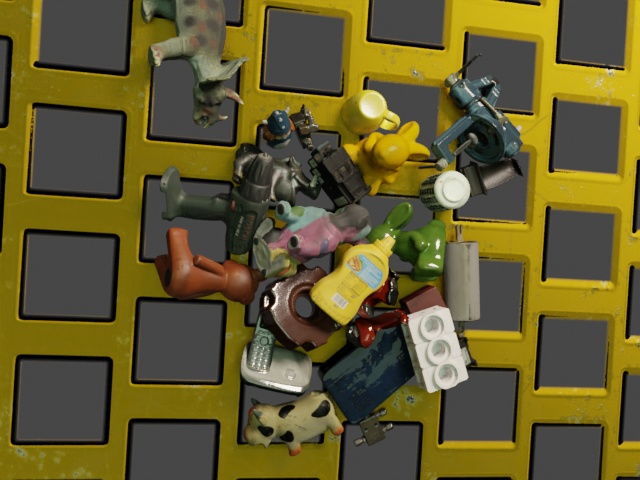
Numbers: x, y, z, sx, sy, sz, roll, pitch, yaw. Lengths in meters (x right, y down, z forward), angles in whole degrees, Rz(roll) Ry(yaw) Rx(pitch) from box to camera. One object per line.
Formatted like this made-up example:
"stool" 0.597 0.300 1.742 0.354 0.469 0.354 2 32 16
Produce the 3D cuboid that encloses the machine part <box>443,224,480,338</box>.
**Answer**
"machine part" 0.305 0.087 1.159 0.079 0.079 0.243 -3 91 -9

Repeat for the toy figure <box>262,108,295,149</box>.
"toy figure" -0.081 -0.217 1.056 0.058 0.154 0.064 34 85 -5

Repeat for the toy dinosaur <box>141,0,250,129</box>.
"toy dinosaur" -0.249 -0.433 1.053 0.192 0.131 0.404 -7 88 -21

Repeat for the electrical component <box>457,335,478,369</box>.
"electrical component" 0.275 0.263 1.160 0.119 0.048 0.074 -27 96 -18

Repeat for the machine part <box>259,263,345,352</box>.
"machine part" -0.031 0.135 1.087 0.179 0.056 0.179 9 69 -24

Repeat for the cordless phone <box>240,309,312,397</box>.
"cordless phone" -0.079 0.215 1.103 0.147 0.089 0.184 15 82 -8

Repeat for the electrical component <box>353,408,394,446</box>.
"electrical component" 0.110 0.406 1.162 0.094 0.021 0.063 -25 94 -6

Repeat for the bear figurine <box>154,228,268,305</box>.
"bear figurine" -0.213 0.060 1.073 0.196 0.120 0.132 2 46 -33

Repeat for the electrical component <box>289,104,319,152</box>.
"electrical component" -0.031 -0.232 1.097 0.045 0.102 0.078 -25 117 -1

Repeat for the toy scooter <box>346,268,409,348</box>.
"toy scooter" 0.123 0.127 1.085 0.075 0.135 0.184 32 58 -41

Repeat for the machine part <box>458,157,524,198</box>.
"machine part" 0.377 -0.145 1.186 0.139 0.039 0.084 -16 88 -6

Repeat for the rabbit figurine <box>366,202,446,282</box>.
"rabbit figurine" 0.173 0.002 1.122 0.170 0.121 0.159 8 86 6

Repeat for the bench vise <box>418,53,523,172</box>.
"bench vise" 0.307 -0.235 1.120 0.240 0.129 0.223 -41 101 -21

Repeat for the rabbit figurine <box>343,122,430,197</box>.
"rabbit figurine" 0.139 -0.167 1.083 0.162 0.173 0.121 -21 90 -4

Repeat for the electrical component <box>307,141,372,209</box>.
"electrical component" 0.033 -0.133 1.093 0.058 0.115 0.134 -38 99 -15

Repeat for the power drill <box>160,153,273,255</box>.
"power drill" -0.199 -0.085 1.042 0.207 0.086 0.231 9 127 -2

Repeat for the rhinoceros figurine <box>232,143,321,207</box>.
"rhinoceros figurine" -0.090 -0.129 1.103 0.190 0.073 0.112 28 76 -6

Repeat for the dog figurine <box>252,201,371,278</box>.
"dog figurine" -0.002 -0.003 1.063 0.219 0.191 0.108 -1 56 -41

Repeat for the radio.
"radio" 0.114 0.263 1.136 0.229 0.073 0.131 -39 95 -8

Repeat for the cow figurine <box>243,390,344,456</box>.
"cow figurine" -0.064 0.368 1.104 0.195 0.085 0.127 -22 100 -5
